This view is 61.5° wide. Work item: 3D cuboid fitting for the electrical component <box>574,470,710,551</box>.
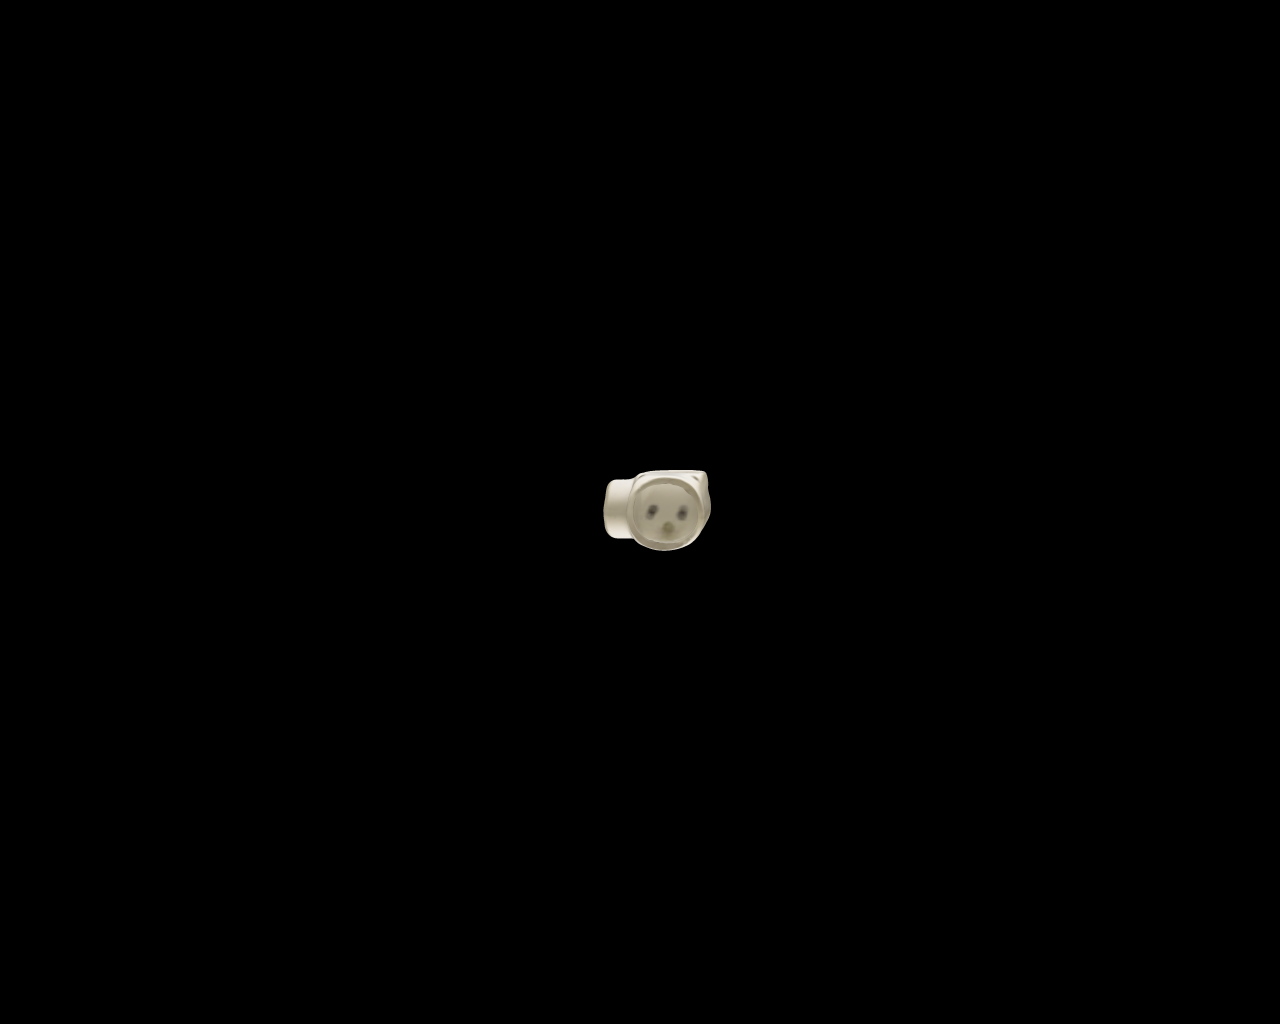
[{"bbox_3d":[0.001,-0.003,0.650,0.079,0.043,0.077,1,5,7],"label":"electrical component"}]
